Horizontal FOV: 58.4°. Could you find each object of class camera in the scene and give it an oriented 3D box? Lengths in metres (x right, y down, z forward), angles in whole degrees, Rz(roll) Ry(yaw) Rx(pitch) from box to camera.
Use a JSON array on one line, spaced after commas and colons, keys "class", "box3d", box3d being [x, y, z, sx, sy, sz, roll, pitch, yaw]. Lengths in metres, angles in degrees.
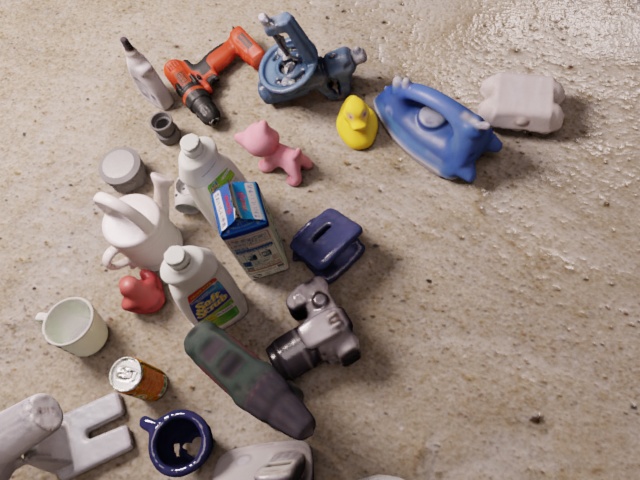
[{"class": "camera", "box3d": [-0.022, 0.146, 0.896, 0.137, 0.101, 0.143, -29, 67, -6]}]

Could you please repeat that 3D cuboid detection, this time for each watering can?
[{"class": "watering can", "box3d": [-0.306, -0.033, 0.954, 0.100, 0.194, 0.173, 6, 68, 9]}]

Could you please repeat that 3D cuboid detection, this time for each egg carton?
[{"class": "egg carton", "box3d": [0.363, -0.245, 1.036, 0.150, 0.069, 0.107, 7, 68, 10]}]

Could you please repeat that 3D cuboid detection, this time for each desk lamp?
[{"class": "desk lamp", "box3d": [-0.412, 0.285, 0.820, 0.203, 0.214, 0.117, -25, 66, -4]}]

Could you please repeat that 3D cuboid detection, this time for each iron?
[{"class": "iron", "box3d": [0.192, -0.220, 1.005, 0.257, 0.141, 0.119, 37, 76, 19]}]

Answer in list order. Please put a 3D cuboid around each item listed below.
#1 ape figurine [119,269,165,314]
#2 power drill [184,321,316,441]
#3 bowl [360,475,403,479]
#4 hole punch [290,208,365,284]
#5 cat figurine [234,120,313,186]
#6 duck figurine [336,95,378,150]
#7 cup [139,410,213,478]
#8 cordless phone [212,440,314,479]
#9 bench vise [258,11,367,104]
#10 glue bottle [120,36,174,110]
[{"class": "ape figurine", "box3d": [-0.305, 0.085, 0.959, 0.078, 0.092, 0.076, -44, 69, -12]}, {"class": "power drill", "box3d": [-0.087, 0.210, 0.818, 0.229, 0.208, 0.076, 34, 75, 19]}, {"class": "bowl", "box3d": [0.088, 0.412, 0.785, 0.167, 0.075, 0.167, -2, 67, 6]}, {"class": "hole punch", "box3d": [0.009, 0.003, 0.959, 0.109, 0.091, 0.101, -44, 69, -12]}, {"class": "cat figurine", "box3d": [-0.084, -0.166, 1.027, 0.127, 0.118, 0.067, 23, 72, 15]}, {"class": "duck figurine", "box3d": [0.067, -0.231, 1.054, 0.077, 0.086, 0.104, -10, 66, 2]}, {"class": "cup", "box3d": [-0.208, 0.300, 0.855, 0.117, 0.095, 0.092, 23, 71, 15]}, {"class": "cordless phone", "box3d": [-0.086, 0.321, 0.783, 0.147, 0.185, 0.094, -11, 66, 2]}, {"class": "bench vise", "box3d": [-0.027, -0.345, 1.041, 0.207, 0.220, 0.121, -25, 66, -4]}, {"class": "glue bottle", "box3d": [-0.338, -0.323, 1.092, 0.078, 0.173, 0.037, 36, 75, 19]}]
